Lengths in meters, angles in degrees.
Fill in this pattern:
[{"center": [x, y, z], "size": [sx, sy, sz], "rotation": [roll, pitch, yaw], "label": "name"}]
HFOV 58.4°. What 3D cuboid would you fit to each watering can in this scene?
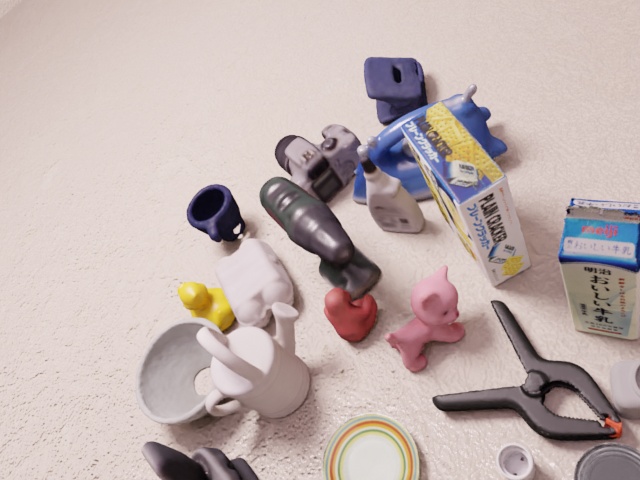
[{"center": [-0.095, 0.163, 0.786], "size": [0.100, 0.195, 0.173], "rotation": [10, 66, 33], "label": "watering can"}]

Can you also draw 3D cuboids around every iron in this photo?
[{"center": [0.146, -0.145, 0.891], "size": [0.258, 0.142, 0.118], "rotation": [-22, 52, 14], "label": "iron"}]

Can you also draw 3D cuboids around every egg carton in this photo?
[{"center": [-0.106, 0.069, 0.934], "size": [0.107, 0.070, 0.150], "rotation": [-38, 50, 2], "label": "egg carton"}]

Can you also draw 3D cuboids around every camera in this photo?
[{"center": [-0.014, -0.150, 1.006], "size": [0.143, 0.101, 0.136], "rotation": [-44, 50, -4], "label": "camera"}]

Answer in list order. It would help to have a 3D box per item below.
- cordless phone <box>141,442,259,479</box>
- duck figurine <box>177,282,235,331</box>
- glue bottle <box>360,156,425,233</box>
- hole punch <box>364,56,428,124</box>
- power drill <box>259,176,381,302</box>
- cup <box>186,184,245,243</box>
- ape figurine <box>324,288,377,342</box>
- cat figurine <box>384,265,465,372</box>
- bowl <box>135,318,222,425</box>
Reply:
[{"center": [-0.145, 0.322, 0.716], "size": [0.147, 0.186, 0.094], "rotation": [31, 78, 38], "label": "cordless phone"}, {"center": [-0.194, 0.103, 0.949], "size": [0.104, 0.086, 0.077], "rotation": [24, 73, 37], "label": "duck figurine"}, {"center": [0.096, -0.069, 0.847], "size": [0.077, 0.174, 0.037], "rotation": [7, 64, 31], "label": "glue bottle"}, {"center": [0.135, -0.279, 1.016], "size": [0.101, 0.091, 0.108], "rotation": [-15, 54, 19], "label": "hole punch"}, {"center": [0.008, 0.003, 0.825], "size": [0.075, 0.209, 0.228], "rotation": [-45, 50, -4], "label": "power drill"}, {"center": [-0.173, -0.029, 1.017], "size": [0.091, 0.095, 0.117], "rotation": [-26, 51, 11], "label": "cup"}, {"center": [0.037, 0.100, 0.824], "size": [0.077, 0.092, 0.076], "rotation": [3, 62, 30], "label": "ape figurine"}, {"center": [0.137, 0.099, 0.753], "size": [0.128, 0.118, 0.067], "rotation": [-40, 50, 0], "label": "cat figurine"}, {"center": [-0.197, 0.210, 0.889], "size": [0.167, 0.075, 0.167], "rotation": [-14, 55, 20], "label": "bowl"}]
